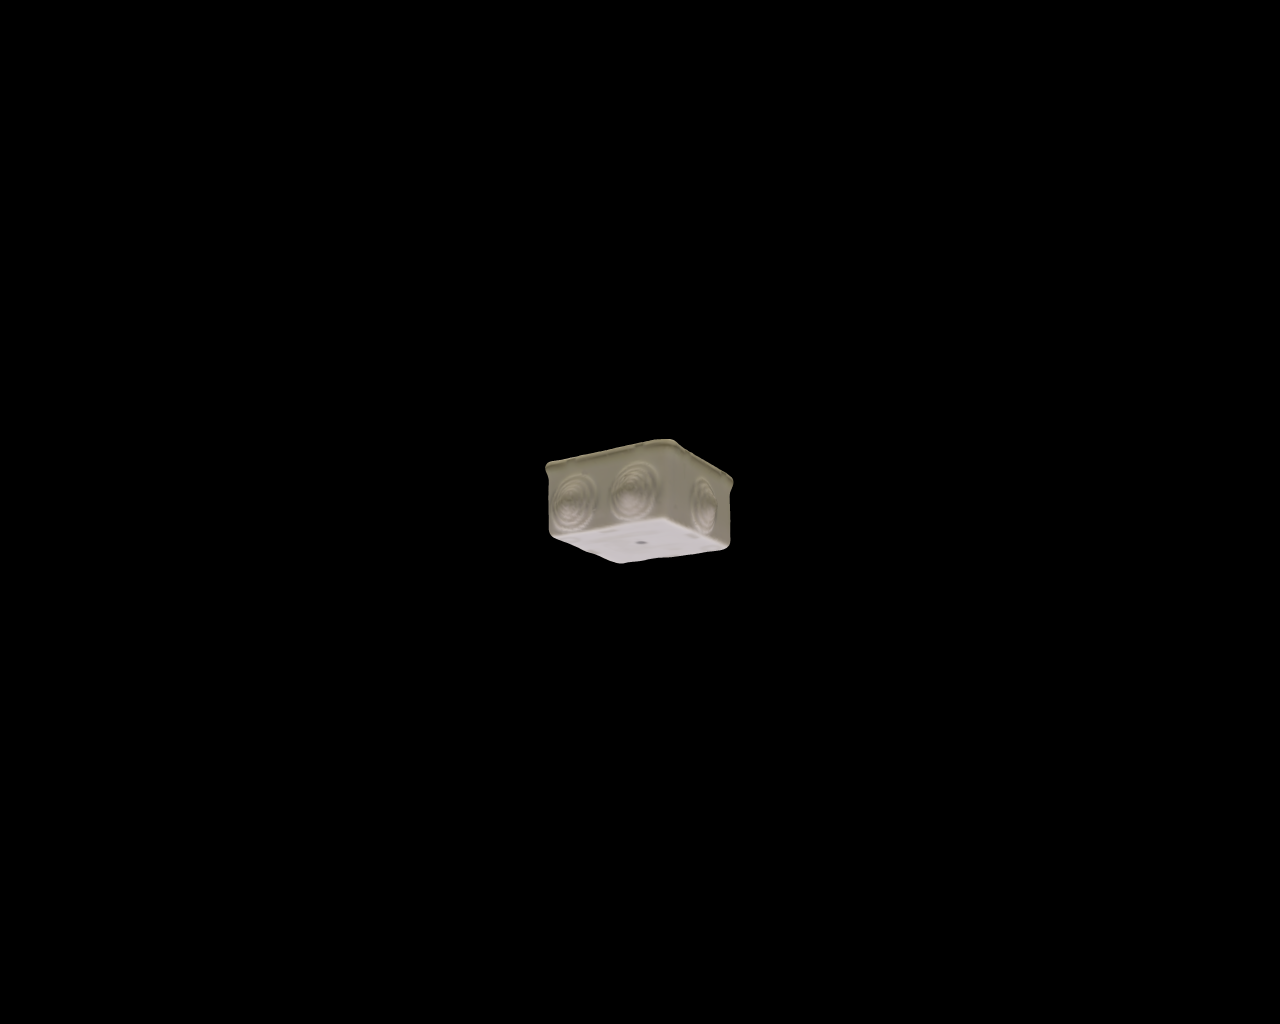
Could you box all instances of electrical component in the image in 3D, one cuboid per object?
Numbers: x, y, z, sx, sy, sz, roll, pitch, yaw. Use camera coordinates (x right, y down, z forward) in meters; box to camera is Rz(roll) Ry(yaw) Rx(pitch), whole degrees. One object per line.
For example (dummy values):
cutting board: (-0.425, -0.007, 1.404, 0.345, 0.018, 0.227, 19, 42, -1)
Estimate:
electrical component: (0.001, -0.003, 0.650, 0.099, 0.048, 0.099, -9, -19, 29)
